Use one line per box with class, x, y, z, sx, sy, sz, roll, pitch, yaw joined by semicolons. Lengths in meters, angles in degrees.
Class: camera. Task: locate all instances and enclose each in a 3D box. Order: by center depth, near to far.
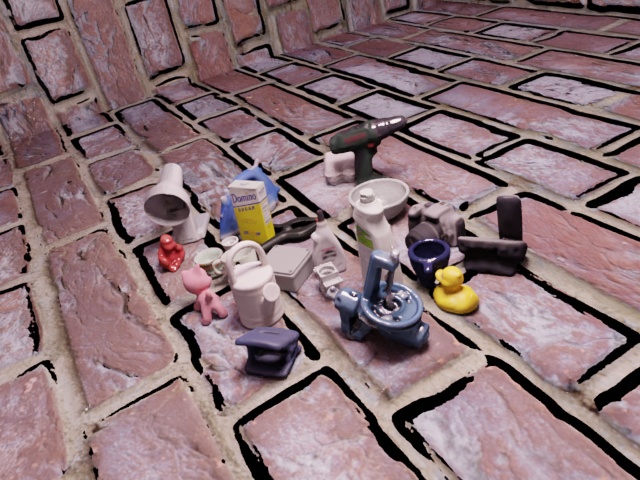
camera;0.257;-0.031;1.379;0.137;0.101;0.142;-32;36;-28

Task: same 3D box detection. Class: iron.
iron;-0.225;-0.123;1.652;0.118;0.142;0.259;7;37;29

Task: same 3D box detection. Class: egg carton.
egg carton;0.066;-0.232;1.795;0.107;0.069;0.150;-10;32;4

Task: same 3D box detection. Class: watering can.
watering can;-0.140;0.091;1.233;0.172;0.194;0.101;11;38;32

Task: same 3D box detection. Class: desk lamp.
desk lamp;-0.399;-0.093;1.596;0.118;0.214;0.203;-10;32;4

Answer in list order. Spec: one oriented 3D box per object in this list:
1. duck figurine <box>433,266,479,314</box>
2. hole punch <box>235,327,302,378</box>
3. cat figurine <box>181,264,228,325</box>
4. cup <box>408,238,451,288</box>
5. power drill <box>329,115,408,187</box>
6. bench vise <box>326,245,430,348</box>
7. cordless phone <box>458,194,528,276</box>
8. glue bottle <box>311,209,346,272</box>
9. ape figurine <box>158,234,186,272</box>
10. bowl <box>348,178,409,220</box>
duck figurine;0.279;0.097;1.182;0.078;0.086;0.104;-30;36;-27
hole punch;-0.102;0.206;1.135;0.108;0.091;0.101;2;34;22
cat figurine;-0.271;0.113;1.315;0.067;0.118;0.127;-25;34;-20
cup;0.239;0.064;1.239;0.091;0.095;0.118;-4;33;14
power drill;0.149;-0.251;1.663;0.229;0.209;0.075;-6;32;10
bench vise;0.099;0.109;1.096;0.207;0.220;0.121;-2;33;16
cordless phone;0.373;-0.024;1.246;0.147;0.185;0.094;3;35;23
glue bottle;0.012;0.005;1.337;0.078;0.173;0.037;-19;32;-11
ape figurine;-0.400;0.028;1.520;0.078;0.092;0.075;-29;35;-25
bowl;0.161;-0.097;1.542;0.167;0.075;0.167;-9;32;6
